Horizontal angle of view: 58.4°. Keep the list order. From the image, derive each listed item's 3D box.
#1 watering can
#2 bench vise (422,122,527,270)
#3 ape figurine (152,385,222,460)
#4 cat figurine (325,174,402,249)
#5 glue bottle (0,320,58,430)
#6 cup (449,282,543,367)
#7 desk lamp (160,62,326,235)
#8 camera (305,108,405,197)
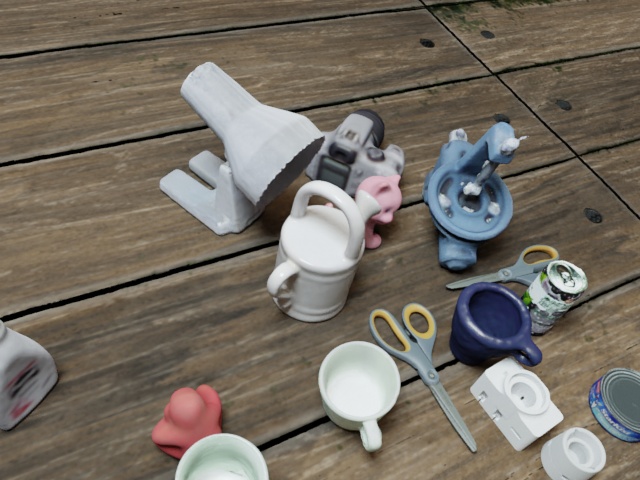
[{"bbox_3d":[0.004,0.001,0.681,0.101,0.194,0.173,21,50,5],"label":"watering can"},{"bbox_3d":[0.198,-0.095,0.787,0.122,0.220,0.207,-6,53,-17],"label":"bench vise"},{"bbox_3d":[-0.131,0.178,0.573,0.078,0.092,0.076,-19,58,-26],"label":"ape figurine"},{"bbox_3d":[0.057,-0.043,0.779,0.128,0.118,0.067,-13,56,-23],"label":"cat figurine"},{"bbox_3d":[-0.294,0.112,0.534,0.037,0.173,0.078,25,51,8],"label":"glue bottle"},{"bbox_3d":[0.207,0.121,0.698,0.092,0.095,0.117,-31,64,-32],"label":"cup"},{"bbox_3d":[-0.107,-0.104,0.727,0.203,0.213,0.118,35,52,15],"label":"desk lamp"},{"bbox_3d":[0.068,-0.142,0.872,0.143,0.101,0.137,24,50,6],"label":"camera"}]
